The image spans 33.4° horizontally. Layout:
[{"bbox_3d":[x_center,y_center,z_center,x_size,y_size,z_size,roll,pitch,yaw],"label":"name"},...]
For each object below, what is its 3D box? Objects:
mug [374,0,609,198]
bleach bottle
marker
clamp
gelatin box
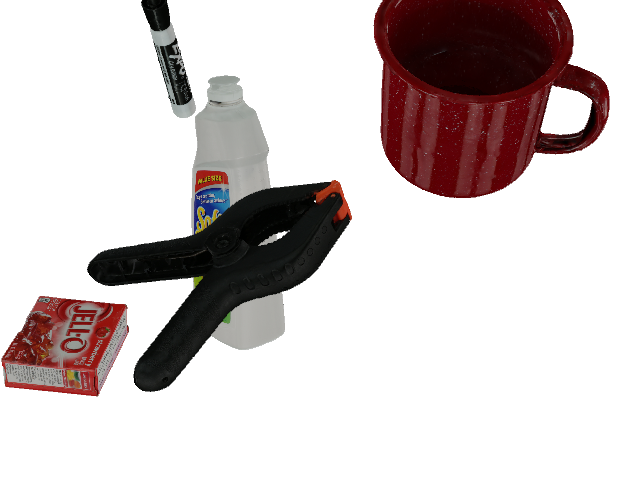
[{"bbox_3d":[0.083,-0.072,0.527,0.117,0.093,0.081,13,-34,10],"label":"mug"},{"bbox_3d":[-0.084,-0.029,0.989,0.067,0.251,0.103,-20,30,-33],"label":"bleach bottle"},{"bbox_3d":[-0.115,-0.141,0.816,0.020,0.020,0.121,0,-36,7],"label":"marker"},{"bbox_3d":[-0.056,0.021,0.651,0.171,0.120,0.039,-25,-40,2],"label":"clamp"},{"bbox_3d":[-0.195,0.080,0.826,0.073,0.030,0.089,6,32,5],"label":"gelatin box"}]
